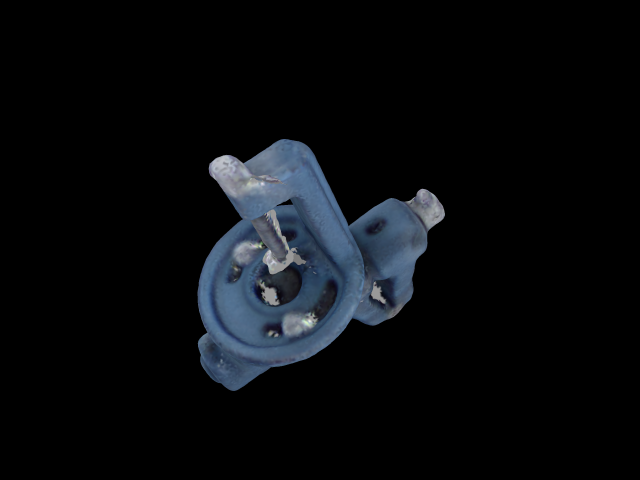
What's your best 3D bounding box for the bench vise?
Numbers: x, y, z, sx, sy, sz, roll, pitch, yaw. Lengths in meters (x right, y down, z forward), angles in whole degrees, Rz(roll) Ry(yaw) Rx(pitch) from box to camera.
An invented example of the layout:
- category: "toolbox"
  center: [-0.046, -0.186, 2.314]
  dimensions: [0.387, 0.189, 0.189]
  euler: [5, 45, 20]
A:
- category: "bench vise"
  center: [-0.005, -0.005, 0.405]
  dimensions: [0.121, 0.220, 0.208]
  euler: [33, 59, 23]
